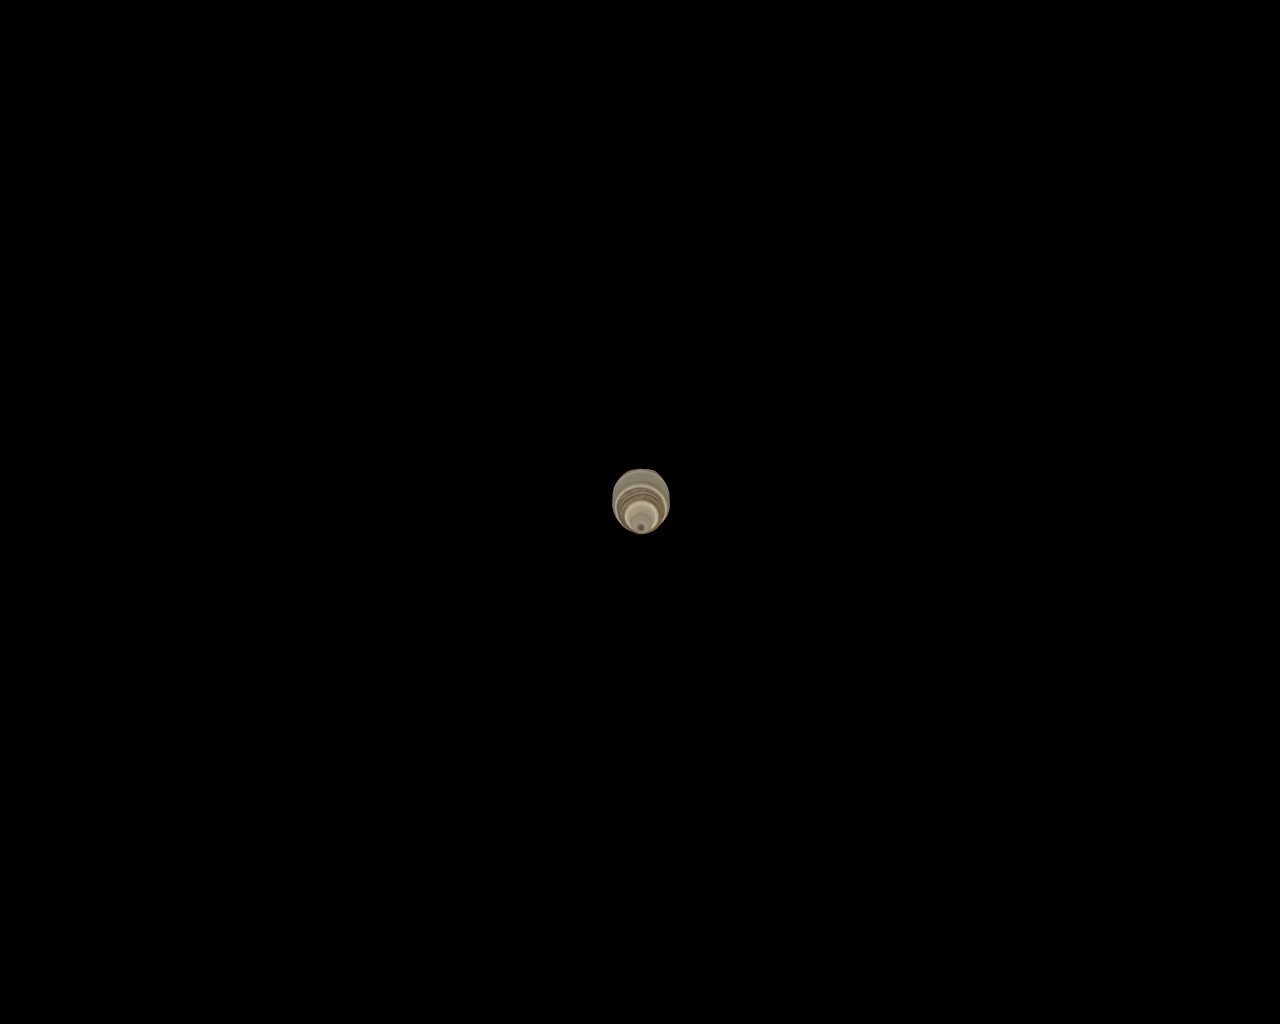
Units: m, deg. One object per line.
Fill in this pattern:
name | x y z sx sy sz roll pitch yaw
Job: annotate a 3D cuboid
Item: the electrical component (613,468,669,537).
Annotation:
electrical component | 0.001 -0.003 0.650 0.035 0.035 0.061 0 23 0
